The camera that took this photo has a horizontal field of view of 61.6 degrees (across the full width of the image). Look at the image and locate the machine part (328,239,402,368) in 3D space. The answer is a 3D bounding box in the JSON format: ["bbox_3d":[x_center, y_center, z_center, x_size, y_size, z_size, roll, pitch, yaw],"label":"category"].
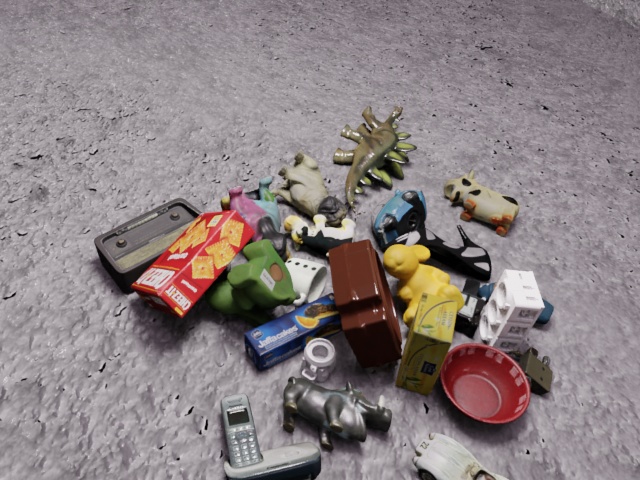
[{"bbox_3d":[0.088,0.115,0.993,0.087,0.201,0.201,-17,44,11],"label":"machine part"}]

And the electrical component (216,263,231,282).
[{"bbox_3d":[-0.183,0.086,1.125,0.063,0.021,0.094,6,43,-2],"label":"electrical component"}]

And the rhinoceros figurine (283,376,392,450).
[{"bbox_3d":[0.026,0.289,0.912,0.190,0.073,0.112,14,34,10],"label":"rhinoceros figurine"}]

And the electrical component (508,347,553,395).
[{"bbox_3d":[0.395,0.248,1.017,0.078,0.045,0.102,36,48,-10],"label":"electrical component"}]

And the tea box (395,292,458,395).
[{"bbox_3d":[0.190,0.188,0.961,0.068,0.169,0.098,15,46,10],"label":"tea box"}]

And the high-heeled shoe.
[{"bbox_3d":[0.260,0.046,1.181,0.249,0.086,0.145,-13,71,-20],"label":"high-heeled shoe"}]

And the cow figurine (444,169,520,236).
[{"bbox_3d":[0.404,-0.103,1.350,0.195,0.085,0.127,26,53,22],"label":"cow figurine"}]

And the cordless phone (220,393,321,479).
[{"bbox_3d":[-0.086,0.318,0.861,0.147,0.088,0.184,-8,37,-15],"label":"cordless phone"}]

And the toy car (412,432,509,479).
[{"bbox_3d":[0.241,0.384,0.846,0.202,0.056,0.073,32,50,23],"label":"toy car"}]

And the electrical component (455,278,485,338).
[{"bbox_3d":[0.299,0.136,1.114,0.075,0.047,0.119,18,45,11],"label":"electrical component"}]

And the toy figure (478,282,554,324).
[{"bbox_3d":[0.410,0.126,1.135,0.155,0.057,0.064,23,8,19],"label":"toy figure"}]

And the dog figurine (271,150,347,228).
[{"bbox_3d":[-0.004,-0.117,1.318,0.191,0.121,0.172,32,51,6],"label":"dog figurine"}]

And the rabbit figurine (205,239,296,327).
[{"bbox_3d":[-0.138,0.096,1.039,0.170,0.159,0.121,-23,36,30],"label":"rabbit figurine"}]

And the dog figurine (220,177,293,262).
[{"bbox_3d":[-0.134,-0.013,1.185,0.108,0.191,0.219,-16,83,-26],"label":"dog figurine"}]

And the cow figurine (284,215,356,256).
[{"bbox_3d":[-0.004,-0.003,1.210,0.167,0.068,0.098,7,50,2],"label":"cow figurine"}]

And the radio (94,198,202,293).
[{"bbox_3d":[-0.351,0.005,1.150,0.229,0.073,0.131,-31,56,-33],"label":"radio"}]

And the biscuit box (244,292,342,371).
[{"bbox_3d":[-0.043,0.173,1.025,0.203,0.059,0.063,-23,51,-27],"label":"biscuit box"}]

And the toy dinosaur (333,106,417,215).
[{"bbox_3d":[0.143,-0.232,1.439,0.199,0.105,0.471,25,51,14],"label":"toy dinosaur"}]

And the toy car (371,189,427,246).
[{"bbox_3d":[0.175,-0.050,1.265,0.162,0.109,0.103,-42,39,-26],"label":"toy car"}]

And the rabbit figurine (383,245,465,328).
[{"bbox_3d":[0.193,0.070,1.075,0.173,0.122,0.162,46,26,-17],"label":"rabbit figurine"}]
